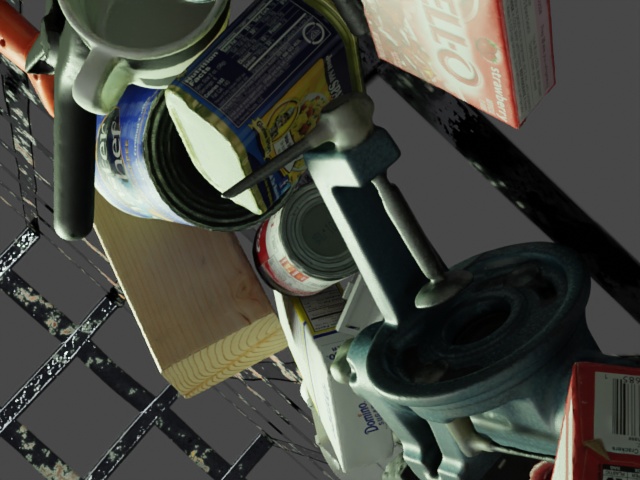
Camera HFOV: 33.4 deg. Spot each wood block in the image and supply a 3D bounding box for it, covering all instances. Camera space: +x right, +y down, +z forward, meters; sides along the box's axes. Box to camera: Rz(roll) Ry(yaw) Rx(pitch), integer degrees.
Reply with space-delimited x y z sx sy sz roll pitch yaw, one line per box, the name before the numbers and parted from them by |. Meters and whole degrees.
wood block | -0.112 0.001 0.807 0.206 0.091 0.090 61 175 21

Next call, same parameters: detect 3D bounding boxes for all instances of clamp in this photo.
clamp | -0.150 -0.111 0.652 0.210 0.036 0.164 122 138 -52

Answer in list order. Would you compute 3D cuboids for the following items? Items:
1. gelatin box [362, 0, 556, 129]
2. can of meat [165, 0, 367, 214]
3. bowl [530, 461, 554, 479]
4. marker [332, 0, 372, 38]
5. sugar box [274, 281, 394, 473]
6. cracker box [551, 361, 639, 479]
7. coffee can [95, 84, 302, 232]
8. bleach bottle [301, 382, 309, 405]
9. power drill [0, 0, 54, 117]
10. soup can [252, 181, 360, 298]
gelatin box | 0.048 -0.090 0.399 0.073 0.030 0.089 33 163 30
can of meat | -0.026 -0.070 0.539 0.057 0.084 0.102 38 166 21
bowl | 0.202 0.142 0.592 0.162 0.055 0.162 24 153 13
marker | -0.008 -0.132 0.443 0.121 0.020 0.020 50 163 -31
sugar box | 0.007 0.080 0.796 0.176 0.048 0.093 -123 20 -56
cracker box | 0.179 0.141 0.452 0.164 0.072 0.214 5 143 10
coffee can | -0.084 -0.061 0.680 0.102 0.102 0.140 47 164 -22
bleach bottle | 0.084 0.174 1.016 0.102 0.068 0.251 46 162 -25
power drill | -0.267 -0.193 0.860 0.188 0.057 0.184 42 170 7
soup can | -0.005 0.001 0.726 0.068 0.068 0.102 42 165 -3
